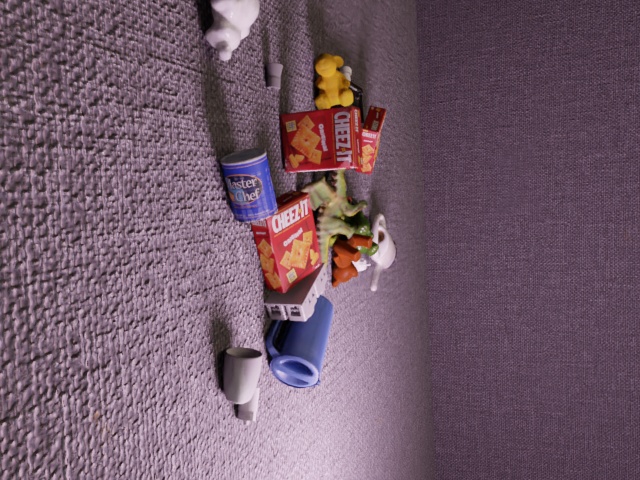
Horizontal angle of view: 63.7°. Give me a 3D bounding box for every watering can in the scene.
[{"bbox_3d":[0.248,0.066,2.139,0.221,0.104,0.354,48,43,-59],"label":"watering can"}]

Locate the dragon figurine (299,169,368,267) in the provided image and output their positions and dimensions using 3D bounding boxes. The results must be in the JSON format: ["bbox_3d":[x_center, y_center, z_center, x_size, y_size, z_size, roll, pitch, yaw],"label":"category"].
[{"bbox_3d":[0.005,-0.079,1.579,0.239,0.122,0.416,40,66,-36],"label":"dragon figurine"}]

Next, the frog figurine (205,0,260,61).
[{"bbox_3d":[-0.187,-0.468,1.089,0.135,0.123,0.162,83,0,-73],"label":"frog figurine"}]
